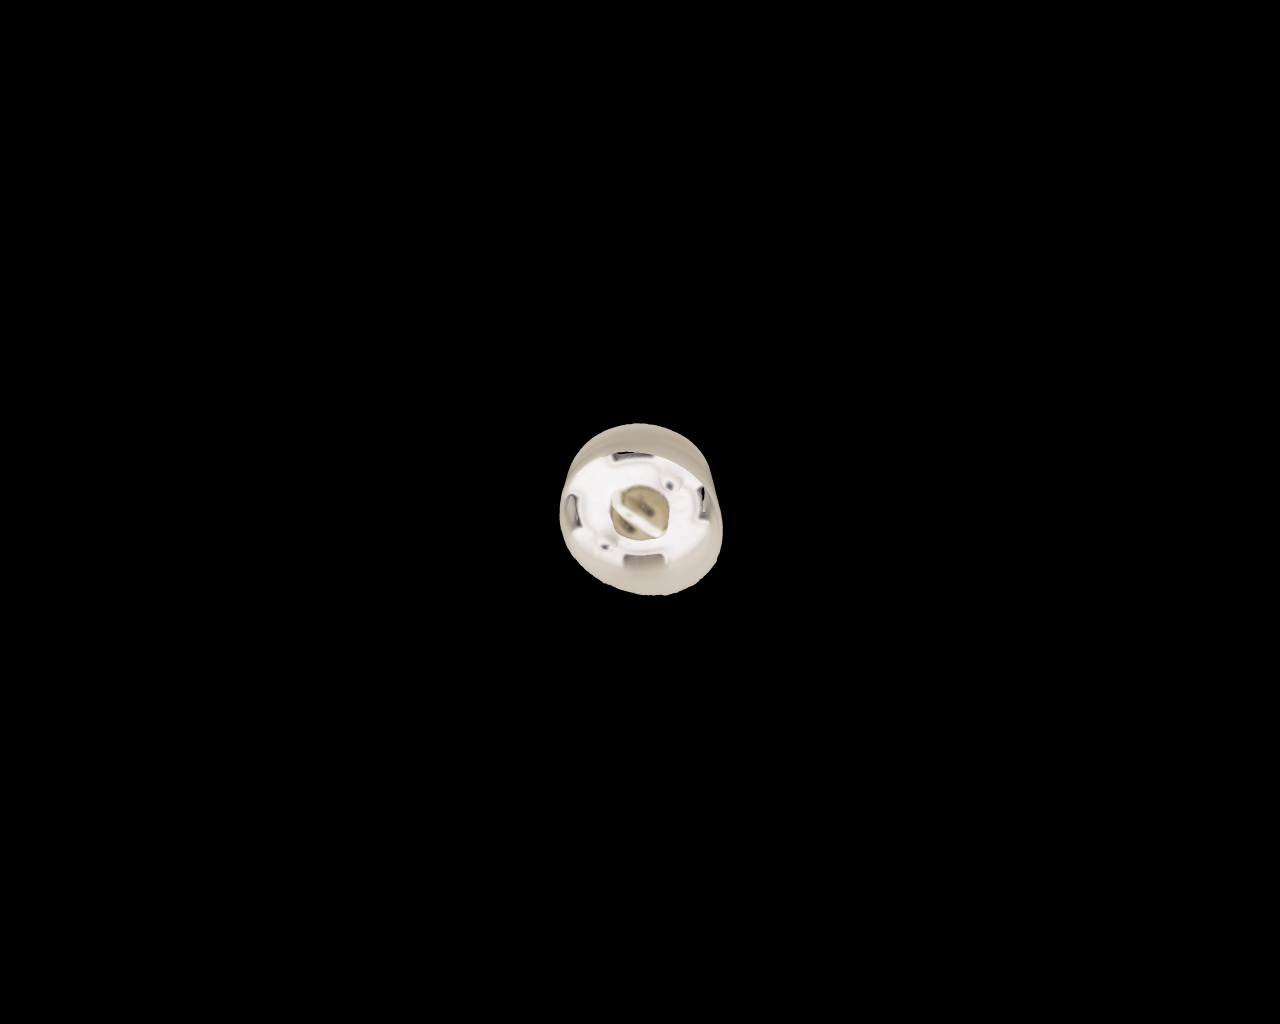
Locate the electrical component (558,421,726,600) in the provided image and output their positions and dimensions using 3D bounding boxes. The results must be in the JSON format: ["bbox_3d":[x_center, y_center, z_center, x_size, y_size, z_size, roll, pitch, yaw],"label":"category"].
[{"bbox_3d":[0.001,-0.003,0.650,0.099,0.099,0.064,0,37,0],"label":"electrical component"}]
